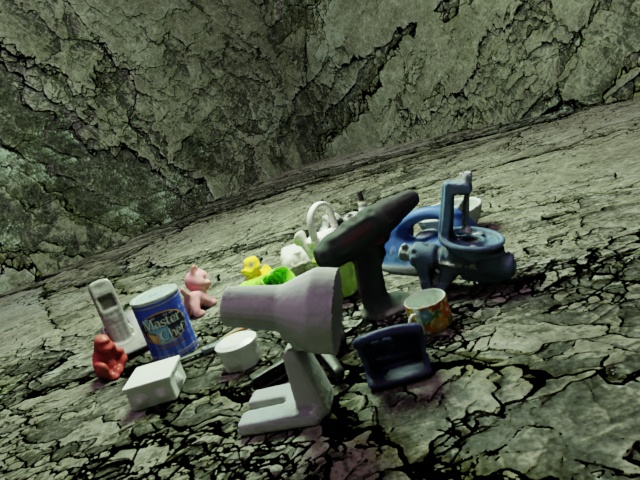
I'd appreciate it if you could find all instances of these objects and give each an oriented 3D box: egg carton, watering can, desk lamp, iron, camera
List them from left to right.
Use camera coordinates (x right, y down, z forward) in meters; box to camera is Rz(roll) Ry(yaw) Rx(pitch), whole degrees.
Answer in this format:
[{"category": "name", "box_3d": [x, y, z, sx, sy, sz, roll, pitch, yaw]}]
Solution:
[{"category": "desk lamp", "box_3d": [-0.044, 0.151, 0.811, 0.203, 0.214, 0.118, -14, 14, 13]}, {"category": "egg carton", "box_3d": [-0.052, 0.051, 1.513, 0.107, 0.069, 0.150, -18, 14, 0]}, {"category": "watering can", "box_3d": [0.011, 0.006, 1.348, 0.172, 0.194, 0.101, -12, 15, 22]}, {"category": "camera", "box_3d": [0.051, -0.036, 1.656, 0.143, 0.101, 0.136, -21, 14, -15]}, {"category": "iron", "box_3d": [0.226, -0.008, 1.247, 0.257, 0.141, 0.119, -8, 17, 36]}]

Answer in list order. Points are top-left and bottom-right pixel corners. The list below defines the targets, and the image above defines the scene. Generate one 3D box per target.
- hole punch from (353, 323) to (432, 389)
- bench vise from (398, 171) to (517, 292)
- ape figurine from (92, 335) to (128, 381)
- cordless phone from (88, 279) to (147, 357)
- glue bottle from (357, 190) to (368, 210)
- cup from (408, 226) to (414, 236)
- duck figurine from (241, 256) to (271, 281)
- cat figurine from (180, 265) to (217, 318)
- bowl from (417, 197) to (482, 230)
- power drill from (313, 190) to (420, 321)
[{"category": "hole punch", "box_3d": [0.104, 0.158, 0.860, 0.108, 0.091, 0.101, -16, 14, 6]}, {"category": "bench vise", "box_3d": [0.240, -0.008, 1.064, 0.207, 0.220, 0.121, -15, 14, 9]}, {"category": "ape figurine", "box_3d": [-0.451, 0.244, 1.210, 0.075, 0.092, 0.078, -4, 19, 43]}, {"category": "cordless phone", "box_3d": [-0.436, 0.163, 1.312, 0.148, 0.185, 0.093, -27, 17, -32]}, {"category": "glue bottle", "box_3d": [0.122, -0.043, 1.442, 0.037, 0.173, 0.078, -20, 14, -9]}, {"category": "cup", "box_3d": [0.184, -0.003, 1.374, 0.091, 0.095, 0.118, -9, 16, 32]}, {"category": "duck figurine", "box_3d": [-0.168, 0.083, 1.498, 0.077, 0.086, 0.105, -8, 17, 34]}, {"category": "cat figurine", "box_3d": [-0.318, 0.124, 1.458, 0.067, 0.118, 0.128, -13, 15, 19]}, {"category": "bowl", "box_3d": [0.322, -0.045, 1.409, 0.167, 0.075, 0.167, -17, 14, 5]}, {"category": "power drill", "box_3d": [0.109, 0.035, 1.082, 0.230, 0.208, 0.075, -22, 15, -16]}]
